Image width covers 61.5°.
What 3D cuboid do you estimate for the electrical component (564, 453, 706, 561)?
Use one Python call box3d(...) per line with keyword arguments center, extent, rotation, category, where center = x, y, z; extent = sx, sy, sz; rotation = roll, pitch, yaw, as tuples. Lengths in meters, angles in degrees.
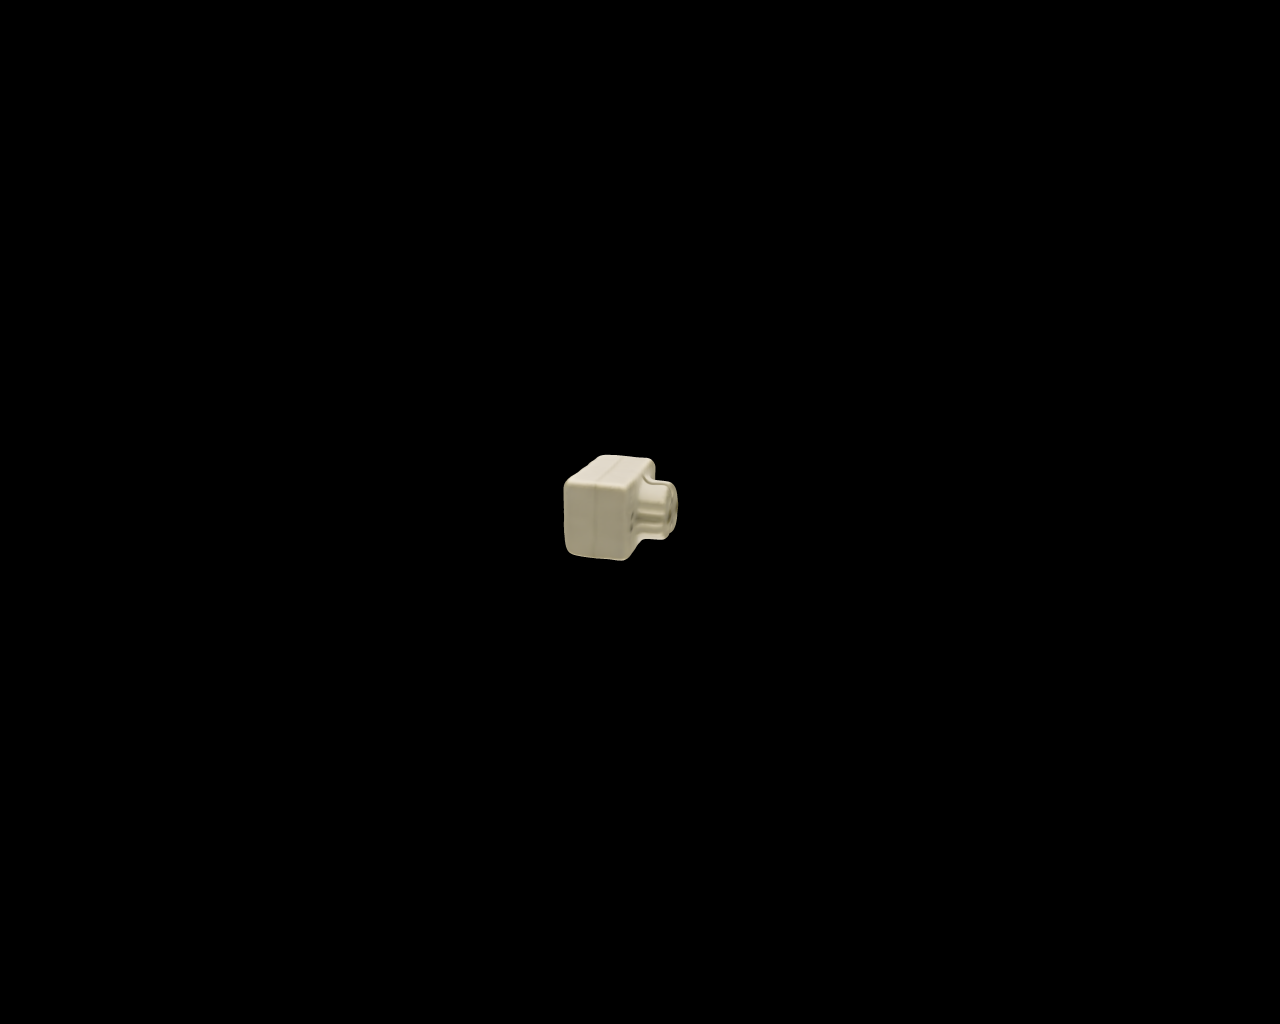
box3d(center=(0.001, -0.003, 0.650), extent=(0.077, 0.047, 0.066), rotation=(5, 19, 15), category="electrical component")
